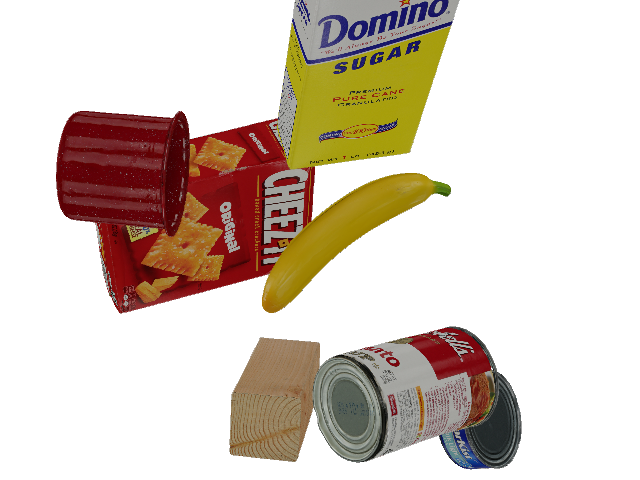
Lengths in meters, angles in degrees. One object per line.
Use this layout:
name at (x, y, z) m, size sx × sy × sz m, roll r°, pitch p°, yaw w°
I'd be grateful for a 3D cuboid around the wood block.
wood block at (-0.058, 0.210, 1.445) m, size 0.091 × 0.090 × 0.206 m, roll 5°, pitch 15°, yaw 5°

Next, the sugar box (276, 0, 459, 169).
sugar box at (0.027, -0.116, 0.683) m, size 0.093 × 0.048 × 0.176 m, roll -10°, pitch -27°, yaw -13°

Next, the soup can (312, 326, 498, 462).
soup can at (0.054, 0.096, 0.676) m, size 0.102 × 0.068 × 0.069 m, roll -9°, pitch 6°, yaw -39°

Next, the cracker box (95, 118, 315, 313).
cracker box at (-0.116, -0.023, 1.073) m, size 0.213 × 0.072 × 0.164 m, roll -14°, pitch -41°, yaw -17°

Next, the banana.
banana at (0.023, -0.005, 0.922) m, size 0.198 × 0.037 × 0.069 m, roll -32°, pitch -47°, yaw 4°

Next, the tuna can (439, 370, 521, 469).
tuna can at (0.139, 0.158, 0.939) m, size 0.034 × 0.086 × 0.085 m, roll -14°, pitch -10°, yaw 41°

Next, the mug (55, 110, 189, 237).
mug at (-0.144, -0.054, 0.801) m, size 0.081 × 0.093 × 0.117 m, roll 5°, pitch 9°, yaw 3°
